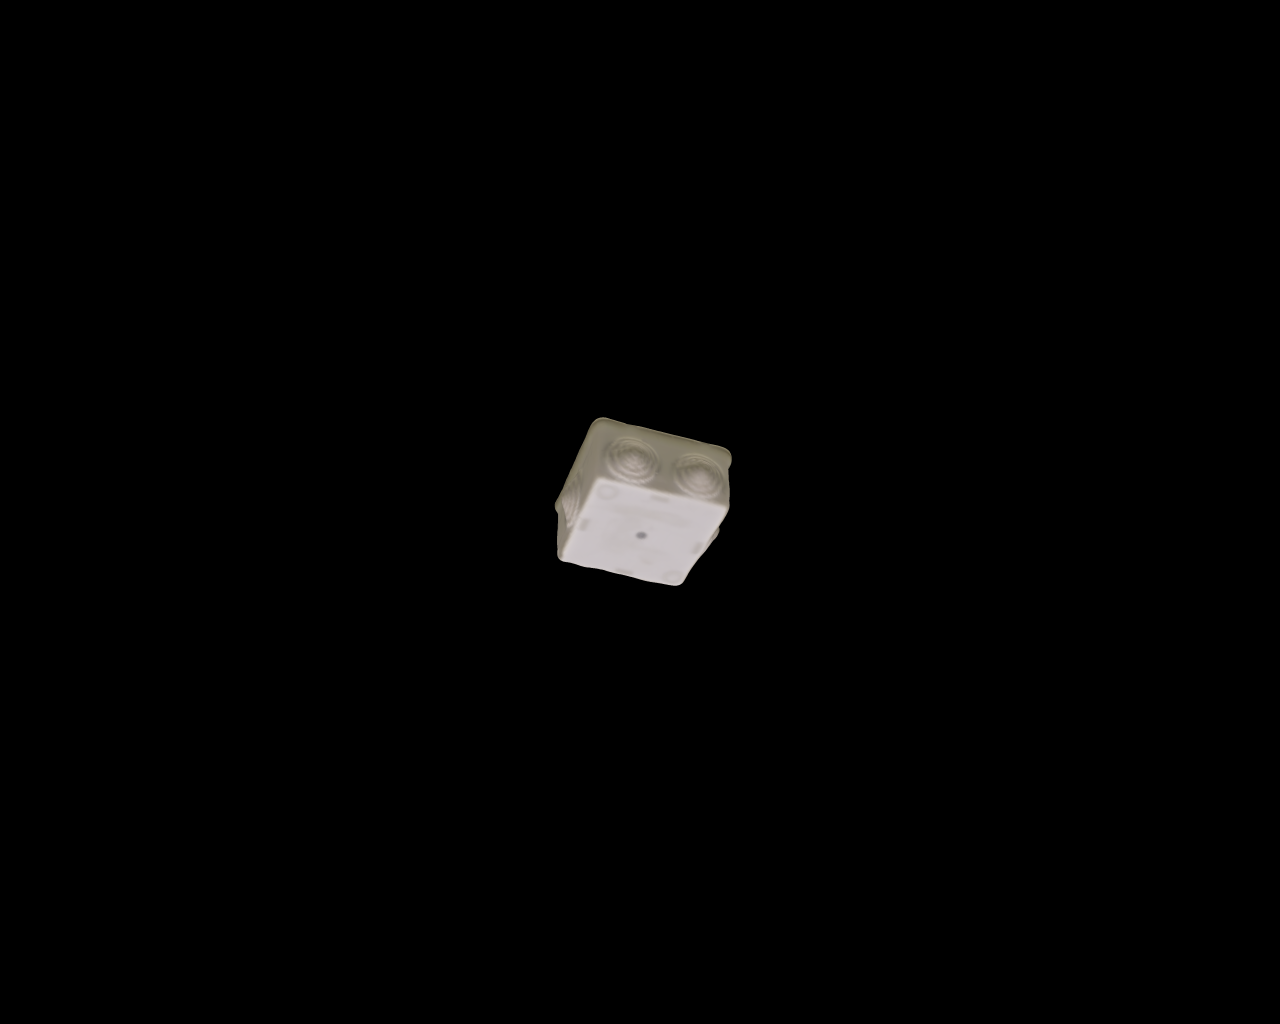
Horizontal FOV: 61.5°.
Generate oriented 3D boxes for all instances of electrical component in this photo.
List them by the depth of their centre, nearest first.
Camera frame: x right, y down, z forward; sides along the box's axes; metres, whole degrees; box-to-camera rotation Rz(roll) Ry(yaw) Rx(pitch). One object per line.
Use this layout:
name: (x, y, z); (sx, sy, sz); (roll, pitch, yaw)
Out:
electrical component: (0.001, -0.003, 0.650); (0.100, 0.048, 0.099); (14, -43, -15)
